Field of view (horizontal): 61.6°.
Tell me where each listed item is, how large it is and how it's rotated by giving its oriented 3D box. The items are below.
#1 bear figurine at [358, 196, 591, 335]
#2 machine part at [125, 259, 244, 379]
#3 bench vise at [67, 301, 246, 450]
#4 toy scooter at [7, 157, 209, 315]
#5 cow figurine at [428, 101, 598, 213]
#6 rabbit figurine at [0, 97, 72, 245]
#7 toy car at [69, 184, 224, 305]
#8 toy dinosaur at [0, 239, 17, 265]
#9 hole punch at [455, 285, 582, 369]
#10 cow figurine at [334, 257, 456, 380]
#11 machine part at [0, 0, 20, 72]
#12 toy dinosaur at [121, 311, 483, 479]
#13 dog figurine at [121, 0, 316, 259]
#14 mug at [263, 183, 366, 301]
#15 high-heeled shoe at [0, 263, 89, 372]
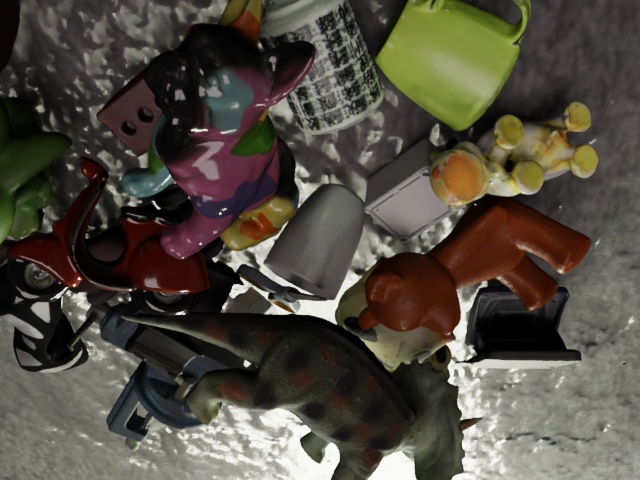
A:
[{"bbox_3d":[0.139,0.040,0.522,0.196,0.132,0.120,-35,153,-25],"label":"bear figurine"},{"bbox_3d":[-0.147,0.082,0.596,0.084,0.039,0.139,40,85,-19],"label":"machine part"},{"bbox_3d":[-0.215,0.178,0.683,0.223,0.129,0.240,26,116,-20],"label":"bench vise"},{"bbox_3d":[-0.188,-0.002,0.511,0.184,0.075,0.135,11,92,-27],"label":"toy scooter"},{"bbox_3d":[0.154,-0.069,0.480,0.167,0.098,0.068,-16,92,-21],"label":"cow figurine"},{"bbox_3d":[-0.289,-0.047,0.476,0.121,0.170,0.159,33,110,-34],"label":"rabbit figurine"},{"bbox_3d":[-0.199,0.003,0.588,0.202,0.053,0.089,-23,118,9],"label":"toy car"},{"bbox_3d":[-0.541,0.017,0.523,0.472,0.199,0.104,1,124,-1],"label":"toy dinosaur"},{"bbox_3d":[0.238,0.110,0.651,0.142,0.092,0.115,-3,158,0],"label":"hole punch"},{"bbox_3d":[0.095,0.123,0.655,0.127,0.086,0.194,-38,120,19],"label":"cow figurine"},{"bbox_3d":[-0.345,-0.199,0.441,0.179,0.056,0.179,1,129,1],"label":"machine part"},{"bbox_3d":[0.005,0.151,0.563,0.404,0.131,0.192,40,101,-17],"label":"toy dinosaur"},{"bbox_3d":[-0.062,-0.088,0.435,0.191,0.108,0.219,-12,152,-44],"label":"dog figurine"},{"bbox_3d":[-0.001,-0.002,0.559,0.081,0.109,0.107,33,79,-16],"label":"mug"},{"bbox_3d":[-0.296,0.093,0.621,0.145,0.086,0.248,-9,153,10],"label":"high-heeled shoe"}]
